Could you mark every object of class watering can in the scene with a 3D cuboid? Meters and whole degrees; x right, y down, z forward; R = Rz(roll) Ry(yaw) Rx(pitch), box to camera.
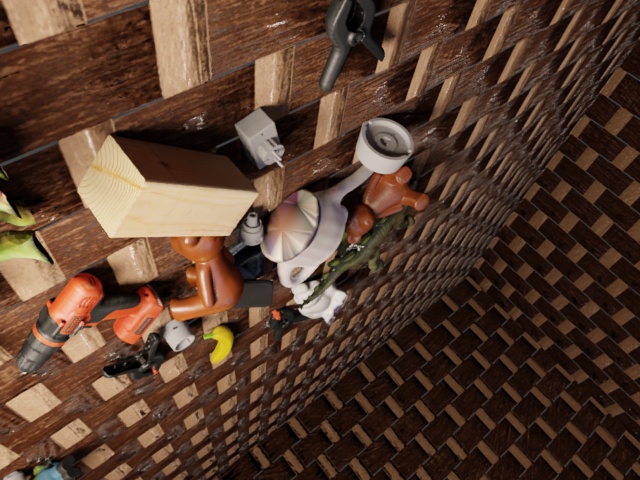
[{"bbox_3d":[0.003,-0.053,1.053,0.346,0.105,0.223,-59,155,5],"label":"watering can"}]

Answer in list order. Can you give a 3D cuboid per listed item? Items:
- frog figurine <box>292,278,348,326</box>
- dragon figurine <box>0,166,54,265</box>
[{"bbox_3d":[-0.020,0.153,1.428,0.158,0.126,0.135,25,125,-28],"label":"frog figurine"},{"bbox_3d":[-0.393,-0.005,0.447,0.244,0.124,0.401,-26,153,-18],"label":"dragon figurine"}]
